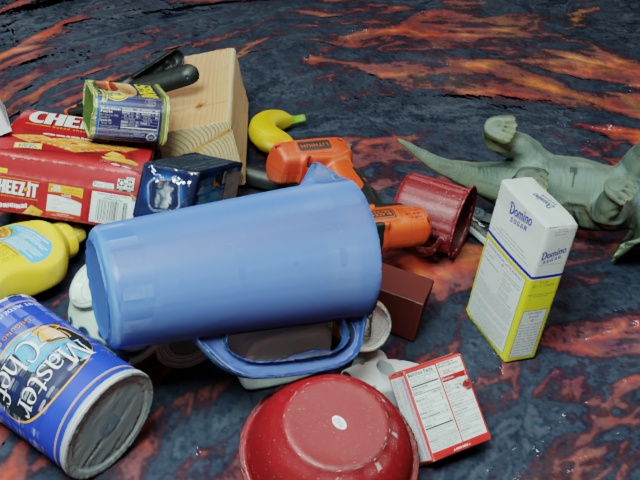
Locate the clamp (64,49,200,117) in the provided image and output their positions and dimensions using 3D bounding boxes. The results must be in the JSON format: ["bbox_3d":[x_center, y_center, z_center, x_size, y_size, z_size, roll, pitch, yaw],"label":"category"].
[{"bbox_3d":[-0.230,-0.188,1.313,0.171,0.039,0.120,-21,20,1],"label":"clamp"}]

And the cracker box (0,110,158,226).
[{"bbox_3d":[-0.270,-0.083,1.186,0.164,0.072,0.214,9,18,-7],"label":"cracker box"}]

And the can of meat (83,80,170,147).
[{"bbox_3d":[-0.219,-0.143,1.192,0.083,0.057,0.102,3,19,-19],"label":"can of meat"}]

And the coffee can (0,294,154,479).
[{"bbox_3d":[-0.228,0.123,0.910,0.140,0.103,0.102,29,37,24],"label":"coffee can"}]

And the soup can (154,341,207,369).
[{"bbox_3d":[-0.144,0.069,1.051,0.068,0.068,0.102,-4,37,-24],"label":"soup can"}]

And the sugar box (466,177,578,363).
[{"bbox_3d":[0.210,0.032,1.125,0.048,0.176,0.093,-5,37,-25],"label":"sugar box"}]

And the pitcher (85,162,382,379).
[{"bbox_3d":[-0.074,0.034,0.939,0.242,0.145,0.149,-9,40,-20],"label":"pitcher"}]

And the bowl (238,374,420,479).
[{"bbox_3d":[0.011,0.172,0.925,0.162,0.055,0.162,4,49,-5],"label":"bowl"}]

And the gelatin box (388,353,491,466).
[{"bbox_3d":[0.111,0.157,1.000,0.073,0.030,0.089,-13,79,-34],"label":"gelatin box"}]

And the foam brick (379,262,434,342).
[{"bbox_3d":[0.076,0.063,1.146,0.078,0.053,0.051,20,34,10],"label":"foam brick"}]

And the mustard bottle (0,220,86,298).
[{"bbox_3d":[-0.311,0.025,1.068,0.096,0.058,0.191,23,34,30],"label":"mustard bottle"}]

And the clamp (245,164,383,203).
[{"bbox_3d":[0.012,-0.067,1.331,0.210,0.036,0.164,30,38,30],"label":"clamp"}]

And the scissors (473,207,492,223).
[{"bbox_3d":[0.191,-0.046,1.376,0.201,0.016,0.096,6,39,-10],"label":"scissors"}]

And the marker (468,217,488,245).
[{"bbox_3d":[0.186,-0.020,1.319,0.020,0.020,0.121,-23,57,-42],"label":"marker"}]

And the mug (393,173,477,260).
[{"bbox_3d":[0.129,-0.024,1.268,0.082,0.093,0.117,18,50,17],"label":"mug"}]

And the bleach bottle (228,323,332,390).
[{"bbox_3d":[-0.089,0.048,1.107,0.102,0.068,0.251,-9,37,-30],"label":"bleach bottle"}]

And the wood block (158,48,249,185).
[{"bbox_3d":[-0.143,-0.152,1.336,0.091,0.090,0.206,-10,34,4],"label":"wood block"}]

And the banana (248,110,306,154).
[{"bbox_3d":[-0.060,-0.144,1.390,0.069,0.037,0.197,-11,18,7],"label":"banana"}]

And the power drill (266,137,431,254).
[{"bbox_3d":[0.009,-0.044,1.210,0.184,0.057,0.188,-6,39,-29],"label":"power drill"}]
